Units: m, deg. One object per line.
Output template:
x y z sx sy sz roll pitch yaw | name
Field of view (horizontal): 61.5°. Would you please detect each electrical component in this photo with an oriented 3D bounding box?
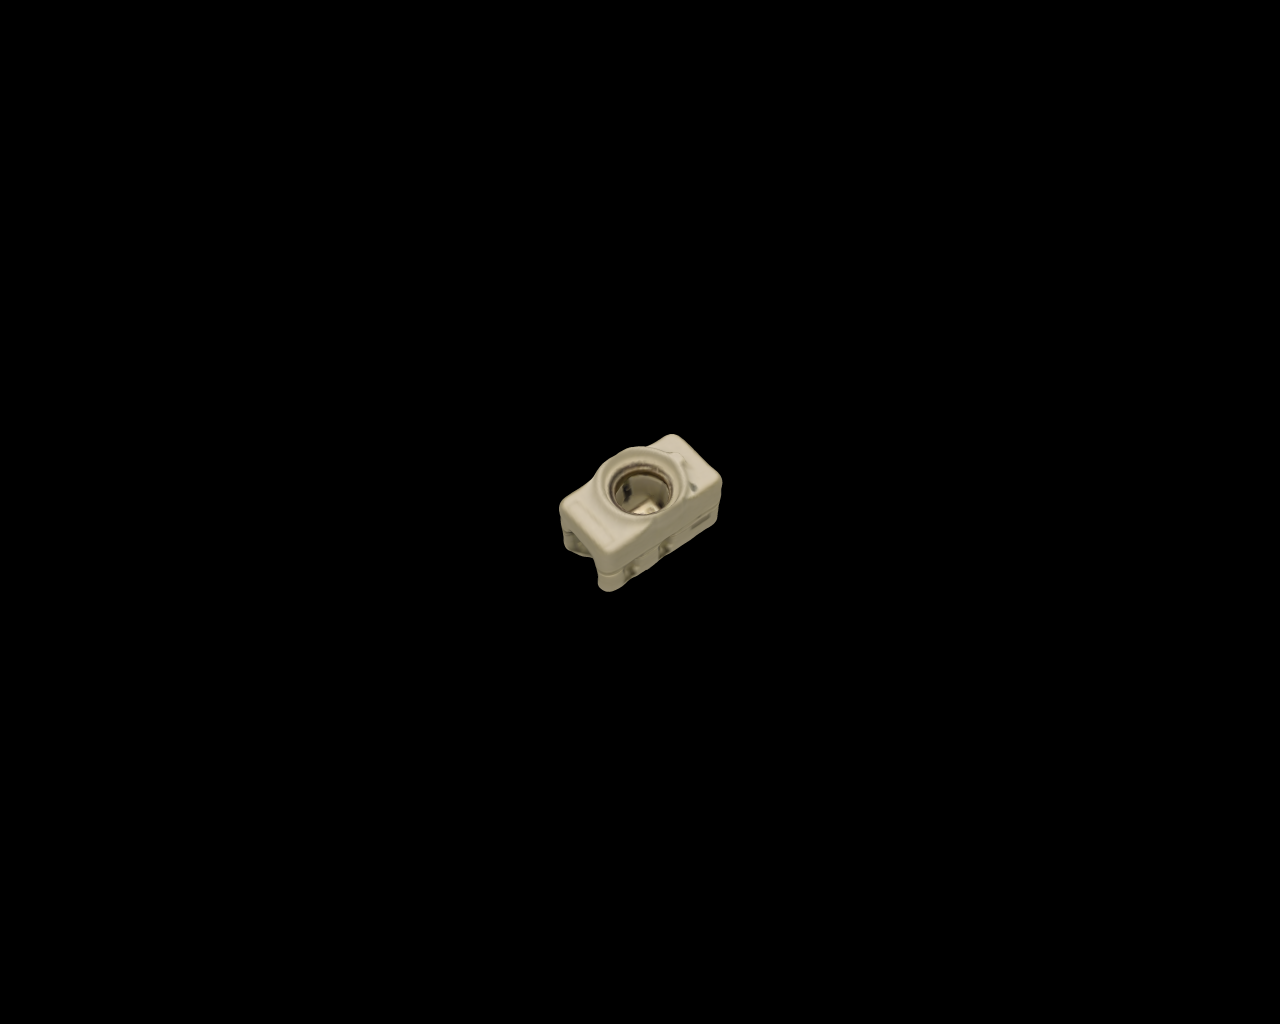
0.001 -0.003 0.650 0.090 0.050 0.055 -33 -29 -21 | electrical component
